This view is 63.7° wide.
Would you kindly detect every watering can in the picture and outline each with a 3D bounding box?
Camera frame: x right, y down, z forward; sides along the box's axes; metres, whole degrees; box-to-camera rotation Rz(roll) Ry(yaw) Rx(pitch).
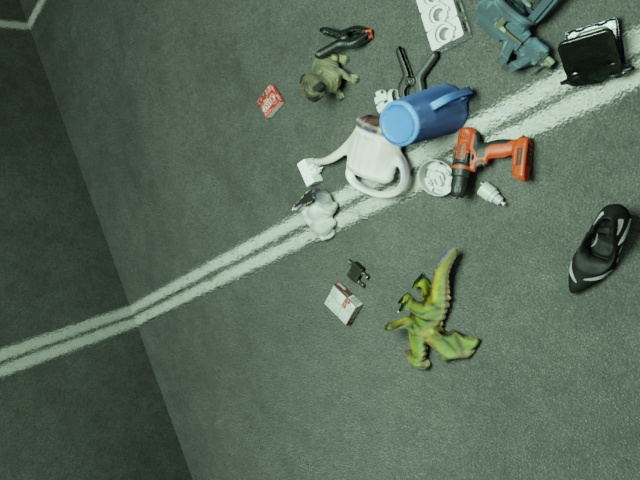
[{"bbox_3d":[0.119,-0.255,1.492,0.351,0.105,0.220,28,116,33],"label":"watering can"}]

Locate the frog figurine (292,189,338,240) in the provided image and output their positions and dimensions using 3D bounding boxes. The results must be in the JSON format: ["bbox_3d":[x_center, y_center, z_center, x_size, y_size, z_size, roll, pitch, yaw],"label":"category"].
[{"bbox_3d":[0.005,-0.083,1.656,0.135,0.126,0.157,-30,117,33],"label":"frog figurine"}]

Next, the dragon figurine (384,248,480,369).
[{"bbox_3d":[0.339,0.226,1.445,0.243,0.124,0.402,39,127,6],"label":"dragon figurine"}]
